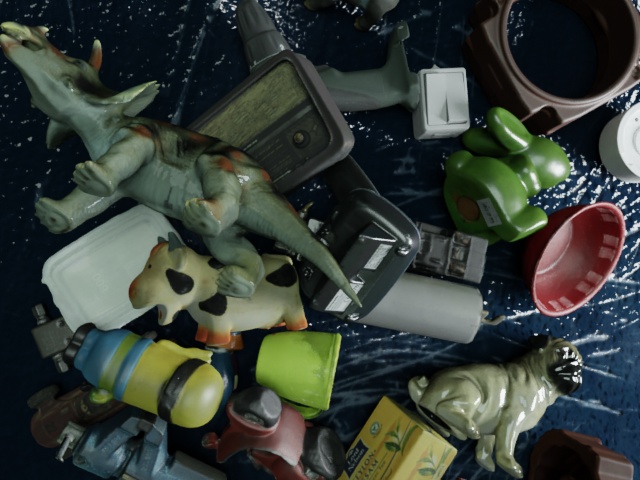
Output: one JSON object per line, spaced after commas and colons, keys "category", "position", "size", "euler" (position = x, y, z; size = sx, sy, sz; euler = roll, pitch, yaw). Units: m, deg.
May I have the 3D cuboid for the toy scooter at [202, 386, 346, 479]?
{"category": "toy scooter", "position": [-0.065, 0.249, 0.655], "size": [0.135, 0.075, 0.183], "euler": [-30, 119, 28]}

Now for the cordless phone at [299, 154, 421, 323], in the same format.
{"category": "cordless phone", "position": [0.022, -0.011, 0.633], "size": [0.088, 0.184, 0.146], "euler": [14, 123, -33]}

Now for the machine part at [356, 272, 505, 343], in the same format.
{"category": "machine part", "position": [0.114, 0.080, 0.688], "size": [0.243, 0.079, 0.079], "euler": [11, 87, -5]}

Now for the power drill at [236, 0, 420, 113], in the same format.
{"category": "power drill", "position": [0.015, -0.218, 0.690], "size": [0.207, 0.086, 0.232], "euler": [-15, 91, -9]}

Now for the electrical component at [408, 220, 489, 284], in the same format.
{"category": "electrical component", "position": [0.137, 0.014, 0.664], "size": [0.134, 0.115, 0.058], "euler": [14, 89, -24]}

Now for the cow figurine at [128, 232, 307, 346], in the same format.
{"category": "cow figurine", "position": [-0.116, 0.053, 0.615], "size": [0.195, 0.085, 0.127], "euler": [-4, 86, -26]}

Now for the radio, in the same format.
{"category": "radio", "position": [-0.080, -0.103, 0.642], "size": [0.230, 0.073, 0.131], "euler": [-33, 91, 19]}

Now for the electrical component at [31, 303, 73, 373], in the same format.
{"category": "electrical component", "position": [-0.325, 0.118, 0.679], "size": [0.063, 0.021, 0.094], "euler": [-25, 89, -5]}

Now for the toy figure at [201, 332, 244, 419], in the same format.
{"category": "toy figure", "position": [-0.130, 0.144, 0.676], "size": [0.058, 0.064, 0.154], "euler": [7, 81, 34]}

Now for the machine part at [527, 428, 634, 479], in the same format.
{"category": "machine part", "position": [0.313, 0.322, 0.650], "size": [0.056, 0.179, 0.179], "euler": [14, 87, -6]}

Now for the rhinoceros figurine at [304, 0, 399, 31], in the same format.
{"category": "rhinoceros figurine", "position": [0.013, -0.341, 0.679], "size": [0.190, 0.112, 0.073], "euler": [23, 89, -11]}

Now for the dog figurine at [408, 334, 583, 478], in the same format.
{"category": "dog figurine", "position": [0.228, 0.177, 0.693], "size": [0.172, 0.121, 0.190], "euler": [41, 72, -6]}

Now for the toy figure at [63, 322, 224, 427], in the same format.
{"category": "toy figure", "position": [-0.196, 0.152, 0.600], "size": [0.180, 0.089, 0.082], "euler": [25, 101, -4]}

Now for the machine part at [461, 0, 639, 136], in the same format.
{"category": "machine part", "position": [0.311, -0.258, 0.712], "size": [0.201, 0.087, 0.201], "euler": [-29, 90, -6]}

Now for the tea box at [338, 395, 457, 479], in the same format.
{"category": "tea box", "position": [0.077, 0.293, 0.659], "size": [0.068, 0.098, 0.169], "euler": [35, 84, -25]}

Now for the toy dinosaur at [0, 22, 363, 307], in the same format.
{"category": "toy dinosaur", "position": [-0.135, -0.065, 0.556], "size": [0.405, 0.131, 0.192], "euler": [26, 44, -10]}

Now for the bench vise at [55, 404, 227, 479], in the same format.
{"category": "bench vise", "position": [-0.229, 0.316, 0.620], "size": [0.223, 0.129, 0.240], "euler": [32, 88, -23]}

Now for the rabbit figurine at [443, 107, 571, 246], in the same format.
{"category": "rabbit figurine", "position": [0.244, -0.086, 0.703], "size": [0.170, 0.121, 0.159], "euler": [-29, 85, -23]}

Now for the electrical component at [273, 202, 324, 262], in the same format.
{"category": "electrical component", "position": [0.000, -0.001, 0.697], "size": [0.102, 0.045, 0.078], "euler": [26, 85, -3]}

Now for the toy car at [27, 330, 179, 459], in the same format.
{"category": "toy car", "position": [-0.263, 0.190, 0.667], "size": [0.202, 0.053, 0.089], "euler": [-29, 88, -4]}
